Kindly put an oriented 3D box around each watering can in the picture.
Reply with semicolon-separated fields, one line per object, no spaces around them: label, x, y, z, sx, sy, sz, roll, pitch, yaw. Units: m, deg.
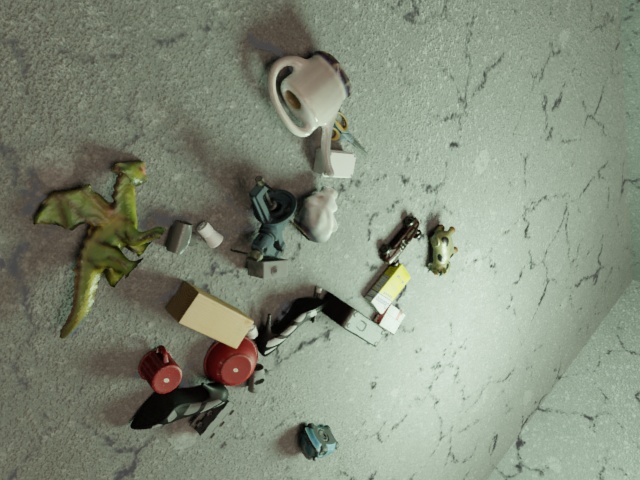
watering can;-0.002;-0.357;1.393;0.227;0.105;0.342;-47;123;-16

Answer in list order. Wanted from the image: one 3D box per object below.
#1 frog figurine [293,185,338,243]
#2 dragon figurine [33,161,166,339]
frog figurine;0.005;-0.075;1.499;0.160;0.124;0.136;-44;110;-4
dragon figurine;-0.506;-0.006;1.133;0.240;0.122;0.415;44;74;-22
